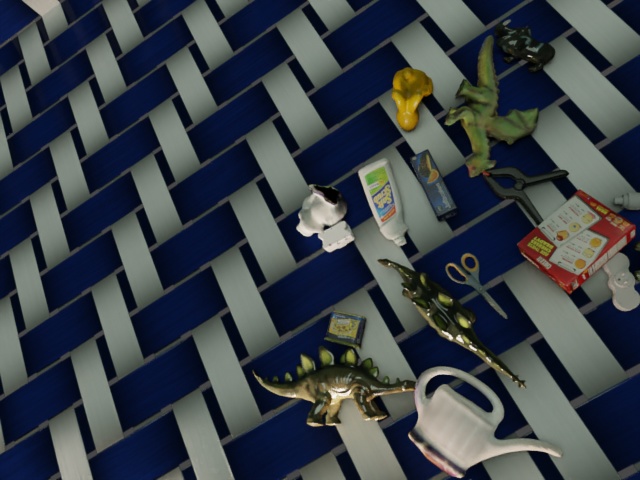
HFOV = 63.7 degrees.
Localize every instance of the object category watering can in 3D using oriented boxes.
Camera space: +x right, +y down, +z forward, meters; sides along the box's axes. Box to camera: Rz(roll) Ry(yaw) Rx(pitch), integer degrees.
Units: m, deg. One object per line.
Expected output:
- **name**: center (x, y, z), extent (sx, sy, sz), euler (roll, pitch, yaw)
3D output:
- **watering can**: center (0.361, 0.458, 1.216), extent (0.351, 0.103, 0.225), euler (34, 87, 26)

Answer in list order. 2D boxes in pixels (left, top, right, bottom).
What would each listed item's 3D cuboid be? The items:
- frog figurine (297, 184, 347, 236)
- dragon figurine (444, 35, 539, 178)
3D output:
- **frog figurine**: center (0.005, -0.077, 1.533), extent (0.138, 0.124, 0.156), euler (29, 121, 16)
- **dragon figurine**: center (0.496, -0.371, 1.458), extent (0.243, 0.121, 0.412), euler (27, 86, 9)
